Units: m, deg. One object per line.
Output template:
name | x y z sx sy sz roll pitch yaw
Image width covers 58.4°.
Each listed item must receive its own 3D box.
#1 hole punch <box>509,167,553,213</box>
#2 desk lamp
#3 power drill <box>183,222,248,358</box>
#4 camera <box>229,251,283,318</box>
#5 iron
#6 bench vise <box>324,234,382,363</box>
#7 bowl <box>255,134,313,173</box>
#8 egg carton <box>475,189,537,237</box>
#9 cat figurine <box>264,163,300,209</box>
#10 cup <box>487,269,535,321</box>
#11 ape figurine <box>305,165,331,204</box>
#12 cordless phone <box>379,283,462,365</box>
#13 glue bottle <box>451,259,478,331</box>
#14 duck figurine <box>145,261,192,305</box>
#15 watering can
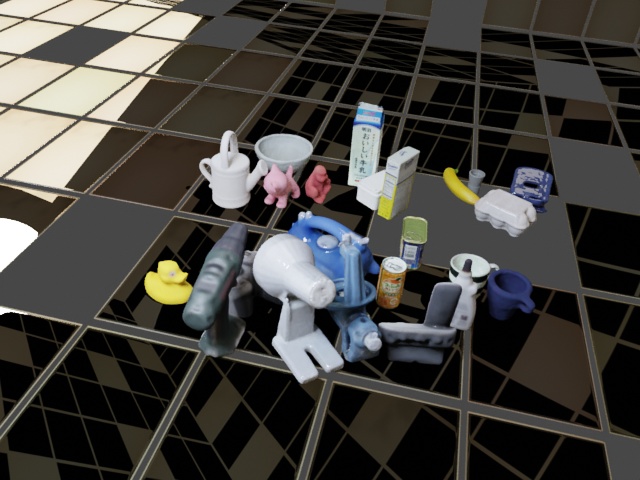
hole punch | 0.581 -0.139 1.578 0.108 0.091 0.101 15 39 13
desk lamp | -0.035 0.119 1.076 0.118 0.214 0.202 -18 43 -27
power drill | -0.186 0.107 1.080 0.075 0.208 0.230 10 38 8
camera | -0.122 0.091 1.197 0.136 0.101 0.143 19 40 18
iron | 0.012 0.005 1.290 0.257 0.141 0.119 29 44 29
bench vise | 0.075 0.109 1.096 0.122 0.220 0.206 -24 46 -32
bowl | -0.104 -0.237 1.648 0.167 0.075 0.167 3 37 -2
egg carton | 0.486 -0.073 1.500 0.150 0.069 0.107 30 44 29
cat figurine | -0.104 -0.150 1.499 0.067 0.118 0.128 21 40 21
cup | 0.399 0.131 1.204 0.092 0.095 0.117 -15 41 -24
ape figurine | -0.003 -0.157 1.540 0.078 0.092 0.076 -19 43 -28
cordless phone | 0.192 0.144 1.091 0.147 0.185 0.094 1 37 -4
glue bottle | 0.285 0.107 1.159 0.078 0.173 0.037 15 39 13
duck figurine | -0.319 0.080 1.202 0.104 0.086 0.077 14 38 13
watering can | -0.222 -0.188 1.473 0.173 0.194 0.100 -3 38 -10
